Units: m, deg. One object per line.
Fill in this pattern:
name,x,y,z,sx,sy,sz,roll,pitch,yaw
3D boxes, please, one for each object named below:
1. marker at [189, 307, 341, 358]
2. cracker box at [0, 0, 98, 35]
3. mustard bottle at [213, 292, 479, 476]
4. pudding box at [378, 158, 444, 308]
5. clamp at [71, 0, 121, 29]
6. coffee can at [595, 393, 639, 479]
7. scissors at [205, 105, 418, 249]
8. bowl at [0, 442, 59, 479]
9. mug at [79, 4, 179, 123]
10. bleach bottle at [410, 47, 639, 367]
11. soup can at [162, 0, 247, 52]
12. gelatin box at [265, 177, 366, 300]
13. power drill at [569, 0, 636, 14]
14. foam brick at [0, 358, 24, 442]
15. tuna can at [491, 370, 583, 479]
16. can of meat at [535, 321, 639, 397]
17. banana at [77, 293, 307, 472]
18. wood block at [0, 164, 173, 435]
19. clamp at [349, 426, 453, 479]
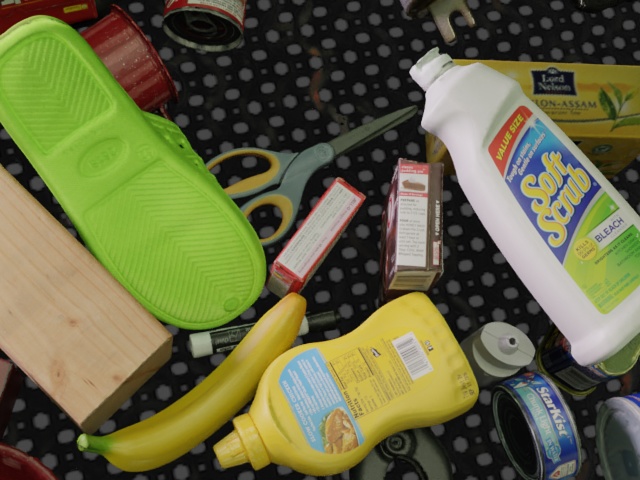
marker,-0.042,0.072,0.840,0.121,0.020,0.020,-10,75,-12
cracker box,-0.283,-0.246,0.834,0.164,0.072,0.214,-17,54,-13
mustard bottle,0.012,0.118,0.781,0.191,0.058,0.096,-24,70,-11
pudding box,0.069,-0.002,0.830,0.039,0.113,0.090,4,72,-4
clamp,-0.236,-0.188,0.860,0.209,0.036,0.165,-20,56,-20
coffee can,0.300,0.157,0.824,0.140,0.103,0.103,-11,76,-12
scissors,-0.001,-0.051,0.885,0.201,0.016,0.096,-12,77,-12
bowl,-0.246,0.223,0.745,0.162,0.055,0.162,2,73,-8
mug,-0.165,-0.115,0.846,0.081,0.093,0.117,-36,101,-12
bleach bottle,0.151,-0.035,0.784,0.102,0.068,0.251,-38,83,-16
soup can,-0.091,-0.219,0.894,0.068,0.068,0.102,9,72,-6
gelatin box,-0.005,0.001,0.838,0.030,0.073,0.089,35,72,2
power drill,0.337,-0.197,0.958,0.184,0.057,0.188,-28,80,-15
foam brick,-0.249,0.111,0.766,0.051,0.078,0.053,17,72,-5
tuna can,0.164,0.145,0.815,0.033,0.086,0.086,-17,77,-12
can of meat,0.226,0.068,0.849,0.057,0.084,0.102,34,72,2
banana,-0.084,0.116,0.796,0.197,0.069,0.037,-35,60,-18
wood block,-0.212,0.037,0.787,0.206,0.091,0.090,44,72,6
clamp,0.045,0.154,0.821,0.120,0.039,0.171,-7,71,0
